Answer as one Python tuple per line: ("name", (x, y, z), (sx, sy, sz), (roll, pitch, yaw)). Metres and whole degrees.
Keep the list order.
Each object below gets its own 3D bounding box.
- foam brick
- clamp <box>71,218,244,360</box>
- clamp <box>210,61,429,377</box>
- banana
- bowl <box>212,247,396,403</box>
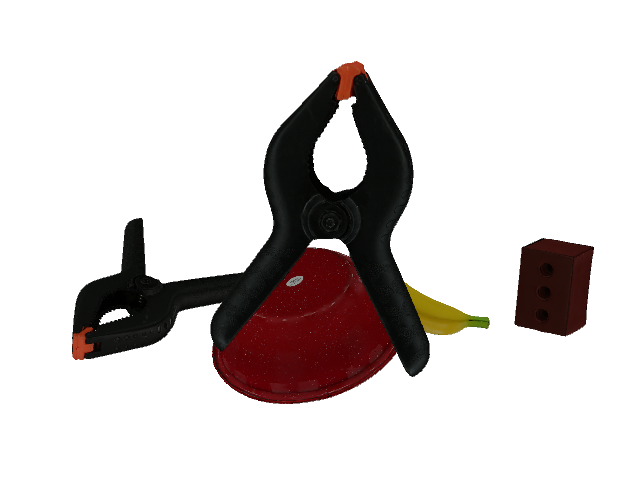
("foam brick", (0.215, 0.042, 0.984), (0.053, 0.078, 0.051), (11, 17, 32))
("clamp", (-0.174, 0.047, 1.022), (0.165, 0.036, 0.209), (26, 35, 25))
("clamp", (-0.003, -0.008, 0.572), (0.120, 0.171, 0.039), (-2, 11, 0))
("banana", (0.095, 0.061, 1.165), (0.069, 0.037, 0.198), (4, 19, -36))
("bowl", (-0.014, 0.054, 0.850), (0.162, 0.055, 0.162), (-10, 34, 7))
